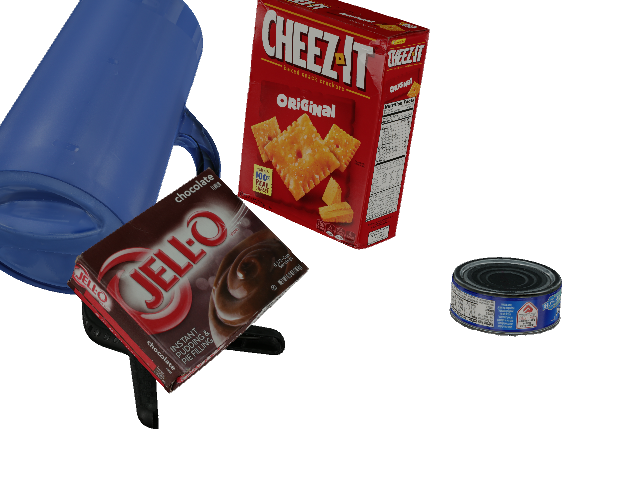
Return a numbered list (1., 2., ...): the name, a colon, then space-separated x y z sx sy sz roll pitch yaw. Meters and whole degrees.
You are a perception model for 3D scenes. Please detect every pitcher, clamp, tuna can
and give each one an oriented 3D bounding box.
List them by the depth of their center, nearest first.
1. pitcher: -0.160 -0.084 0.814 0.145 0.242 0.149 -7 -43 24
2. tuna can: 0.144 0.042 0.831 0.086 0.034 0.086 0 19 0
3. clamp: -0.148 0.083 1.004 0.164 0.036 0.210 -21 42 -35

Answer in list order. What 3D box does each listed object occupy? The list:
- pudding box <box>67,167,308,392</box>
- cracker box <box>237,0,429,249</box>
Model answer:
1. pudding box: -0.077 0.021 0.628 0.113 0.090 0.039 -39 -8 -40
2. cracker box: 0.006 -0.118 1.036 0.164 0.214 0.071 25 31 33
